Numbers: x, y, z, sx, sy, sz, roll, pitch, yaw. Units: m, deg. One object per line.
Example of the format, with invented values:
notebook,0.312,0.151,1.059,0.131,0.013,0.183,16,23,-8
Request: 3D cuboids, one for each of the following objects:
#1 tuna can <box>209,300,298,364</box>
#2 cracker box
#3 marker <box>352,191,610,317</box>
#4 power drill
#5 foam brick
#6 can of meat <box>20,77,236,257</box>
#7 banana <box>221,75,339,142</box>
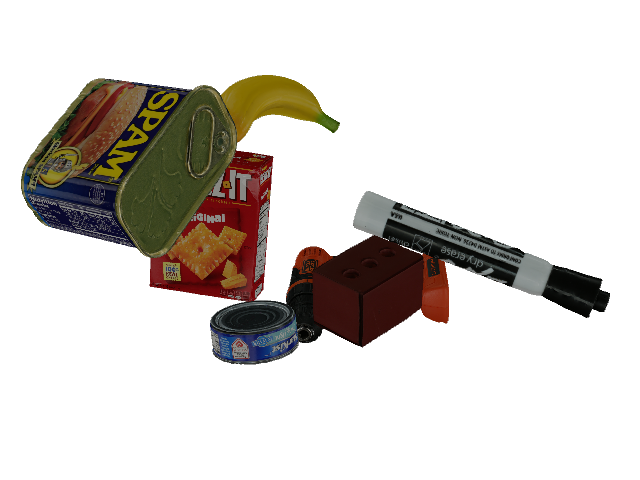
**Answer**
tuna can,-0.065,0.089,1.048,0.086,0.034,0.086,-5,18,1
cracker box,-0.163,-0.026,1.568,0.164,0.214,0.072,9,21,10
marker,0.074,0.007,0.492,0.121,0.020,0.020,21,4,11
power drill,0.054,0.061,1.241,0.187,0.057,0.184,0,28,3
foam brick,0.038,0.039,0.843,0.053,0.051,0.078,23,38,36
can of meat,-0.111,-0.046,0.616,0.084,0.102,0.057,12,-34,32
banana,-0.049,-0.122,0.968,0.070,0.037,0.197,36,25,19
